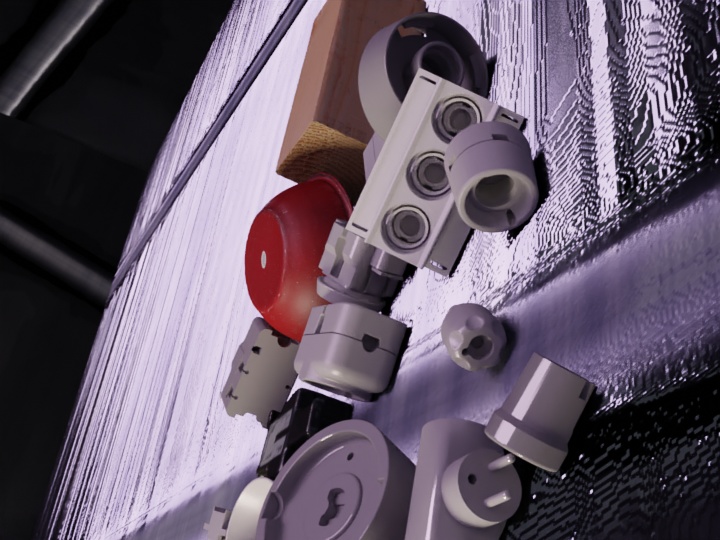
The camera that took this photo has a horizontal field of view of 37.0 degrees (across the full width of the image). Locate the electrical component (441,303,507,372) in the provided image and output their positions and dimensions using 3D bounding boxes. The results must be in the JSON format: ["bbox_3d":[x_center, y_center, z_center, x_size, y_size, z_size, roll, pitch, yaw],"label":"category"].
[{"bbox_3d":[0.064,0.035,0.640,0.035,0.035,0.061,-65,15,12],"label":"electrical component"}]

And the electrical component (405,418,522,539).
[{"bbox_3d":[0.056,0.114,0.548,0.079,0.044,0.077,-43,30,55],"label":"electrical component"}]

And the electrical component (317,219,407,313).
[{"bbox_3d":[0.000,0.000,0.839,0.078,0.058,0.057,32,105,50],"label":"electrical component"}]

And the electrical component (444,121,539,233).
[{"bbox_3d":[0.082,-0.056,0.666,0.055,0.055,0.047,-57,24,34],"label":"electrical component"}]

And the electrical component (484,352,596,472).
[{"bbox_3d":[0.088,0.068,0.519,0.046,0.040,0.040,-62,17,2],"label":"electrical component"}]

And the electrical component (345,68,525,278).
[{"bbox_3d":[0.053,-0.068,0.751,0.121,0.079,0.063,-65,-5,11],"label":"electrical component"}]

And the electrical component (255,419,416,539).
[{"bbox_3d":[-0.004,0.151,0.645,0.108,0.060,0.108,-34,33,26],"label":"electrical component"}]

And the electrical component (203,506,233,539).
[{"bbox_3d":[-0.108,0.238,0.913,0.081,0.042,0.063,156,129,-68],"label":"electrical component"}]

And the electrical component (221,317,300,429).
[{"bbox_3d":[-0.093,0.096,1.025,0.089,0.050,0.056,-66,17,5],"label":"electrical component"}]

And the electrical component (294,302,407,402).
[{"bbox_3d":[-0.010,0.062,0.805,0.095,0.054,0.059,-14,56,70],"label":"electrical component"}]

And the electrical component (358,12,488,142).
[{"bbox_3d":[0.047,-0.143,0.816,0.064,0.099,0.099,-19,51,61],"label":"electrical component"}]

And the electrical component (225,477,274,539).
[{"bbox_3d":[-0.057,0.202,0.757,0.099,0.064,0.099,-57,20,33],"label":"electrical component"}]

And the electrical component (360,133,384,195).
[{"bbox_3d":[0.024,-0.066,0.868,0.075,0.047,0.083,-59,19,28],"label":"electrical component"}]
